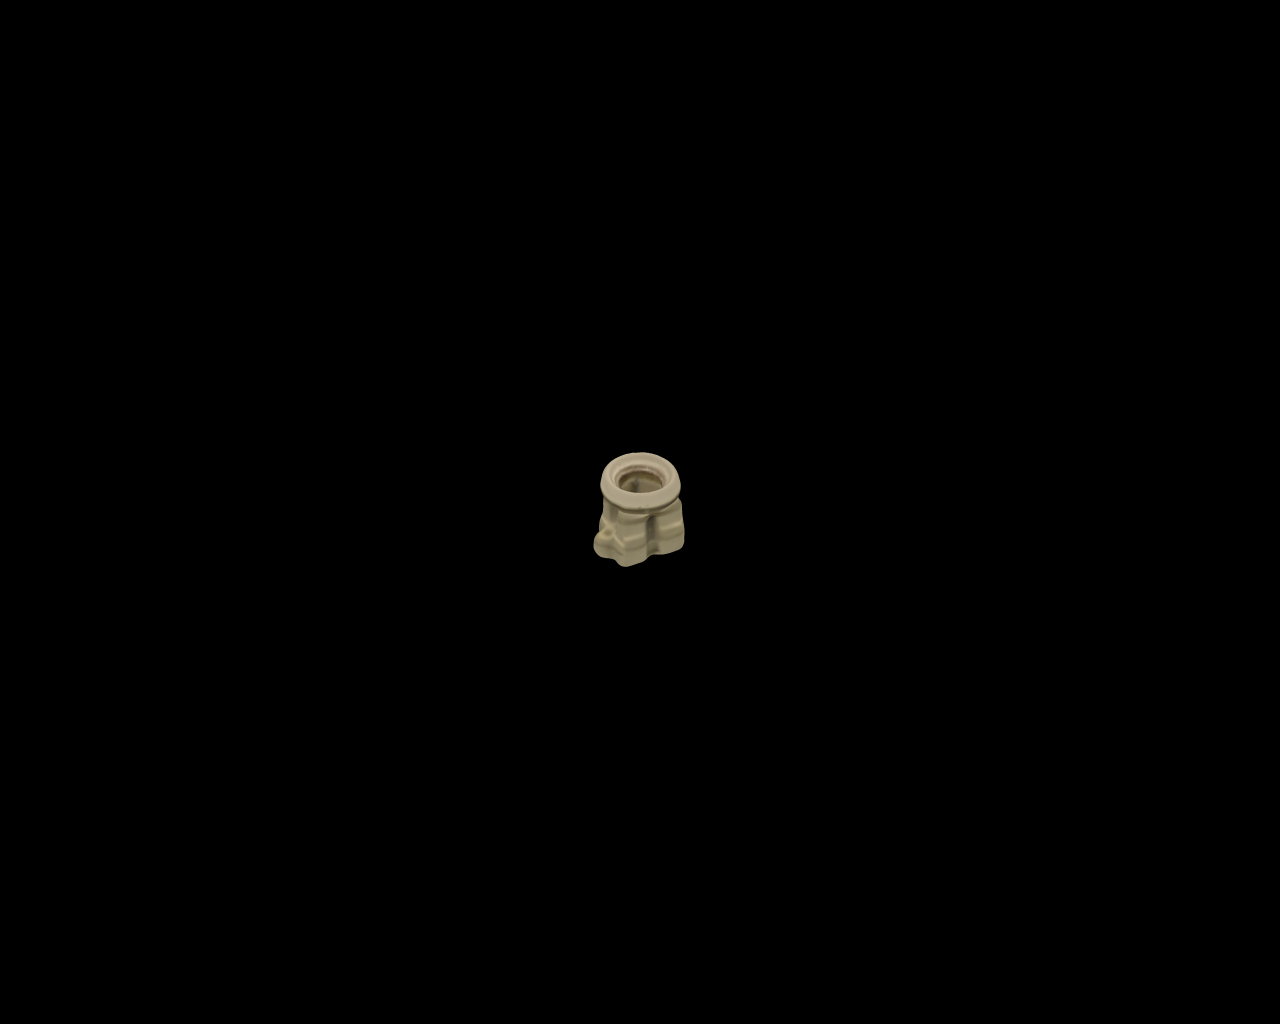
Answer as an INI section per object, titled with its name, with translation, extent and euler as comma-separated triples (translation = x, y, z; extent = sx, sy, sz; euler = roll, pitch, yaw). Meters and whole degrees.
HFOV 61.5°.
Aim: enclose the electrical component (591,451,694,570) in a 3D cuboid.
[electrical component]
translation = 0.001, -0.003, 0.650
extent = 0.066, 0.055, 0.048
euler = -18, 44, -19
